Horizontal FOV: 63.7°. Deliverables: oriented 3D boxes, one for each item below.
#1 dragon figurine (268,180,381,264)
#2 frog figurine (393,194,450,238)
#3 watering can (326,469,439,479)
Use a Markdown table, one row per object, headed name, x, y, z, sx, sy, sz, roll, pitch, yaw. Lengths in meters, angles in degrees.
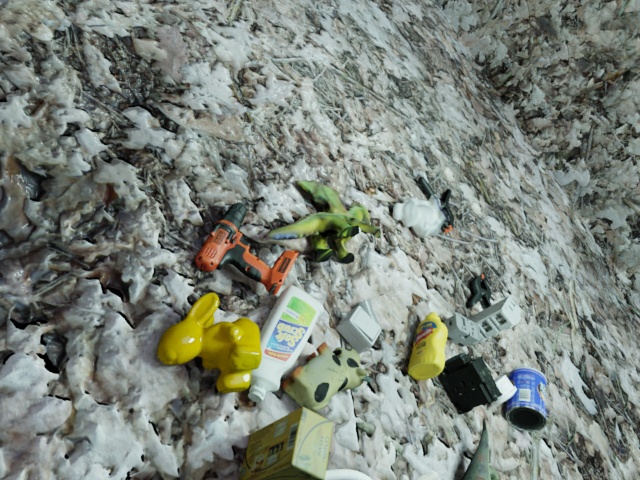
| name | x | y | z | sx | sy | sz | roll | pitch | yaw |
| --- | --- | --- | --- | --- | --- | --- | --- | --- | --- |
| dragon figurine | 0.004 | -0.067 | 1.338 | 0.409 | 0.120 | 0.248 | 10 | 36 | -40 |
| frog figurine | 0.306 | -0.070 | 1.621 | 0.160 | 0.121 | 0.139 | -12 | 73 | -9 |
| watering can | 0.083 | 0.512 | 0.883 | 0.347 | 0.102 | 0.229 | 5 | 54 | -22 |
